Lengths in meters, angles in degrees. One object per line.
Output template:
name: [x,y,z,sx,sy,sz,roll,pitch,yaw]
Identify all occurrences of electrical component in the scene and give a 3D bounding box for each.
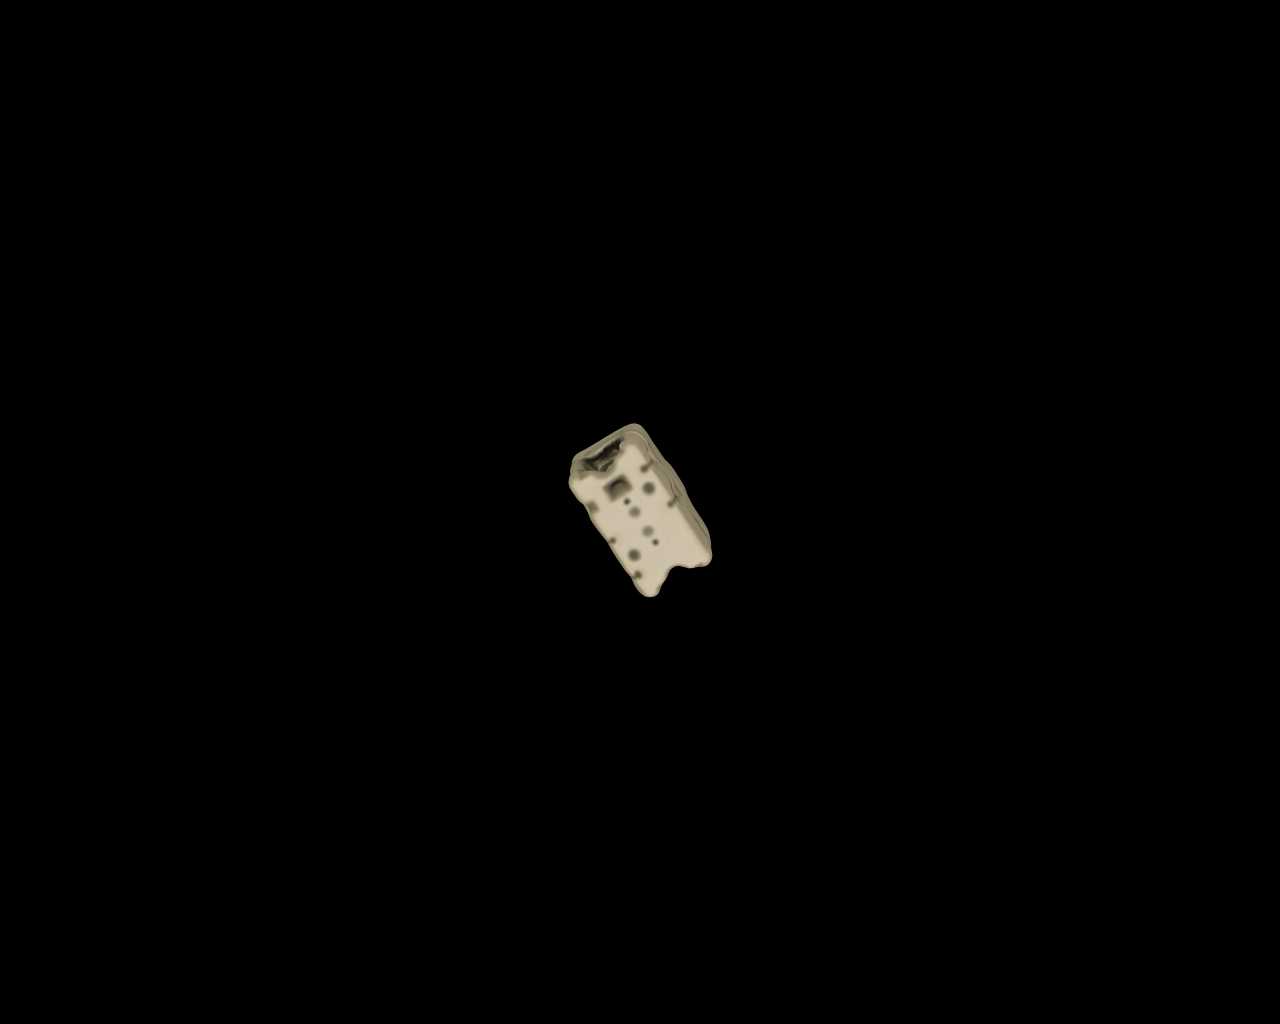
electrical component: [0.001,-0.003,0.650,0.050,0.089,0.056,-30,16,9]
